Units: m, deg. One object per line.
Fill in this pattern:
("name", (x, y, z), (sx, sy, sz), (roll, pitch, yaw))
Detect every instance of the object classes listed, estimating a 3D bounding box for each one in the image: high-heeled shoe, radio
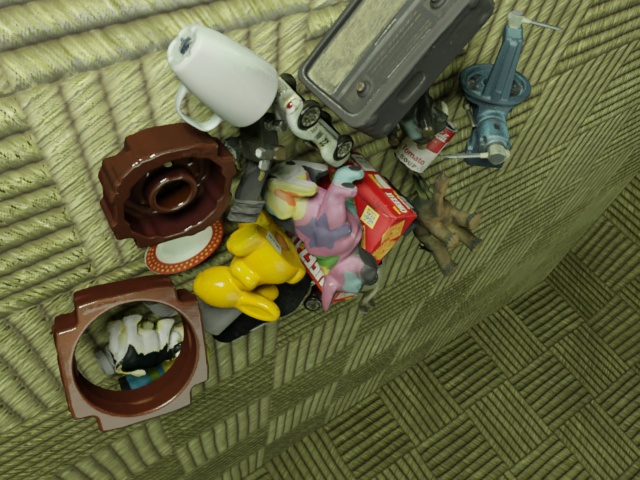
("high-heeled shoe", (-0.111, 0.112, 1.062), (0.249, 0.086, 0.145), (-41, -165, -14))
("radio", (0.092, -0.245, 0.663), (0.229, 0.131, 0.073), (-48, 154, 21))

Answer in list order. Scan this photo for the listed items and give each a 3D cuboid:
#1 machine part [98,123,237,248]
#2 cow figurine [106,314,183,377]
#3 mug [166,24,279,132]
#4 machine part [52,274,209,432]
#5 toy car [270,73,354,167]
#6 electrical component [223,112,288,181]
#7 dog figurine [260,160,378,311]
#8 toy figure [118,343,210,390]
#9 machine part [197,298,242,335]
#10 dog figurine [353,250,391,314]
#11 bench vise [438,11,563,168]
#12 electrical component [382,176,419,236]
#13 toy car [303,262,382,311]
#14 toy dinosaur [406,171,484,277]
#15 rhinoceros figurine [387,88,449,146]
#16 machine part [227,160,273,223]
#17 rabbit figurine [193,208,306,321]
("machine part", (-0.192, -0.068, 0.681), (0.179, 0.056, 0.179), (-29, 152, -17))
("cow figurine", (-0.284, 0.183, 0.918), (0.068, 0.098, 0.167), (-17, 160, 22))
("mug", (-0.118, -0.175, 0.583), (0.109, 0.081, 0.107), (-39, 144, 18))
("machine part", (-0.276, 0.161, 0.795), (0.201, 0.087, 0.200), (-11, 106, -24))
("toy car", (-0.014, -0.159, 0.736), (0.056, 0.074, 0.201), (-44, 154, 10))
("electrical component", (-0.083, -0.124, 0.690), (0.045, 0.102, 0.078), (-25, 128, -34))
("dog figurine", (-0.002, -0.003, 0.837), (0.108, 0.192, 0.219), (-75, 170, -64))
("toy figure", (-0.300, 0.253, 1.050), (0.180, 0.082, 0.089), (-21, 152, -27))
("machine part", (-0.153, 0.090, 0.973), (0.243, 0.079, 0.079), (-43, 154, 12))
("dog figurine", (0.116, 0.055, 1.258), (0.172, 0.121, 0.190), (-83, -161, -77))
("bench vise", (0.288, -0.243, 0.879), (0.240, 0.129, 0.224), (94, 15, -47))
("electrical component", (0.120, -0.066, 0.997), (0.058, 0.134, 0.115), (-50, 150, 21))
("toy car", (0.046, 0.086, 1.151), (0.202, 0.089, 0.053), (-26, 121, 16))
("toy dinosaur", (0.244, -0.031, 1.142), (0.105, 0.199, 0.470), (-36, 155, -6))
("rhinoceros figurine", (0.133, -0.205, 0.825), (0.073, 0.112, 0.190), (-17, 152, 35))
("machine part", (-0.094, -0.070, 0.735), (0.039, 0.139, 0.084), (27, 118, -16))
("rabbit figurine", (-0.120, 0.054, 0.873), (0.173, 0.122, 0.162), (-32, 118, 10))
